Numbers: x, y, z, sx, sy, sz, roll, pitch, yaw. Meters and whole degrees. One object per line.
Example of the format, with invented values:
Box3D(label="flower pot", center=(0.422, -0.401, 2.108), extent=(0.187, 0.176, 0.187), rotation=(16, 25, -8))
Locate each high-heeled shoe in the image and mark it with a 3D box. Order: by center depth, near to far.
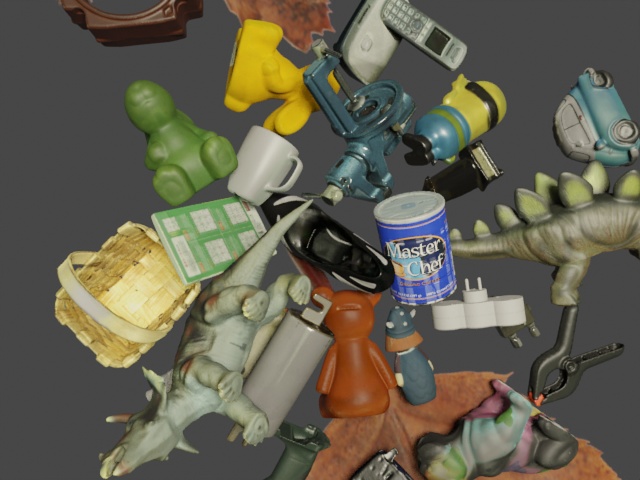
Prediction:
Box3D(label="high-heeled shoe", center=(-0.002, -0.002, 0.785), extent=(0.249, 0.145, 0.086), rotation=(31, 90, 5))

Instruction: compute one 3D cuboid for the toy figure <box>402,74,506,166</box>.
Box3D(label="toy figure", center=(0.206, -0.174, 0.817), extent=(0.089, 0.082, 0.180), rotation=(40, 64, 19))

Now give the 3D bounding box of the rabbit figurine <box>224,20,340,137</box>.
Box3D(label="rabbit figurine", center=(-0.051, -0.236, 0.812), extent=(0.173, 0.122, 0.162), rotation=(7, 90, -21))

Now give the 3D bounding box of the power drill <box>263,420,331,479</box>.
Box3D(label="power drill", center=(-0.087, 0.372, 0.820), extent=(0.232, 0.086, 0.207), rotation=(21, 85, -4))

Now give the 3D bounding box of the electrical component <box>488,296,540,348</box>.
Box3D(label="electrical component", center=(0.312, 0.124, 0.867), extent=(0.063, 0.021, 0.094), rotation=(-31, 90, -3))

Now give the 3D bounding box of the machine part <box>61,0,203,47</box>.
Box3D(label="machine part", center=(-0.287, -0.407, 0.813), extent=(0.202, 0.087, 0.201), rotation=(-7, 89, -4))

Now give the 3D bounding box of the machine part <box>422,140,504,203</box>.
Box3D(label="machine part", center=(0.221, -0.101, 0.848), extent=(0.139, 0.039, 0.084), rotation=(-32, 90, -17))

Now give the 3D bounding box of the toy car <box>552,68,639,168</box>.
Box3D(label="toy car", center=(0.419, -0.177, 0.837), extent=(0.103, 0.109, 0.161), rotation=(-24, 82, 14))

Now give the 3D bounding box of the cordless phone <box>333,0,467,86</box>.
Box3D(label="cordless phone", center=(0.124, -0.292, 0.834), extent=(0.184, 0.089, 0.146), rotation=(31, 88, -6))

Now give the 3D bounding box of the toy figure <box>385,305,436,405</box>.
Box3D(label="toy figure", center=(0.136, 0.179, 0.841), extent=(0.058, 0.064, 0.154), rotation=(-21, 85, 36))

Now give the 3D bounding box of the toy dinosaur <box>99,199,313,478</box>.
Box3D(label="toy dinosaur", center=(-0.134, 0.127, 0.717), extent=(0.192, 0.131, 0.405), rotation=(3, 59, 37))

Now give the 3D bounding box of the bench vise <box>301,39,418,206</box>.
Box3D(label="bench vise", center=(0.042, -0.173, 0.786), extent=(0.223, 0.129, 0.240), rotation=(-46, 127, -9))

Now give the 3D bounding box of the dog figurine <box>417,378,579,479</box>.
Box3D(label="dog figurine", center=(0.259, 0.334, 0.825), extent=(0.191, 0.108, 0.219), rotation=(39, 92, -4))

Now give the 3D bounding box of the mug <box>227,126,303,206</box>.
Box3D(label="mug", center=(-0.083, -0.102, 0.814), extent=(0.110, 0.080, 0.107), rotation=(29, 87, 24))

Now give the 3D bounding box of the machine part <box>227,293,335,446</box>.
Box3D(label="machine part", center=(-0.053, 0.186, 0.757), extent=(0.079, 0.079, 0.243), rotation=(31, 91, -2))

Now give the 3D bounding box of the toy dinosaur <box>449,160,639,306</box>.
Box3D(label="toy dinosaur", center=(0.376, -0.010, 0.816), extent=(0.472, 0.105, 0.198), rotation=(-13, 99, 11))

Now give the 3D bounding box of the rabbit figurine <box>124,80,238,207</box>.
Box3D(label="rabbit figurine", center=(-0.212, -0.155, 0.781), extent=(0.121, 0.159, 0.170), rotation=(-32, 110, -4))

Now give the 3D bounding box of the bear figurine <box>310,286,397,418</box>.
Box3D(label="bear figurine", center=(0.046, 0.170, 0.824), extent=(0.120, 0.132, 0.196), rotation=(-8, 72, -4))

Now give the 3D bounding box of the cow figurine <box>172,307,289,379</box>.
Box3D(label="cow figurine", center=(-0.137, 0.167, 0.817), extent=(0.127, 0.085, 0.195), rotation=(31, 91, -8))

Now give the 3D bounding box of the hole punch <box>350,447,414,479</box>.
Box3D(label="hole punch", center=(0.099, 0.402, 0.833), extent=(0.142, 0.092, 0.116), rotation=(-44, 68, -1))
